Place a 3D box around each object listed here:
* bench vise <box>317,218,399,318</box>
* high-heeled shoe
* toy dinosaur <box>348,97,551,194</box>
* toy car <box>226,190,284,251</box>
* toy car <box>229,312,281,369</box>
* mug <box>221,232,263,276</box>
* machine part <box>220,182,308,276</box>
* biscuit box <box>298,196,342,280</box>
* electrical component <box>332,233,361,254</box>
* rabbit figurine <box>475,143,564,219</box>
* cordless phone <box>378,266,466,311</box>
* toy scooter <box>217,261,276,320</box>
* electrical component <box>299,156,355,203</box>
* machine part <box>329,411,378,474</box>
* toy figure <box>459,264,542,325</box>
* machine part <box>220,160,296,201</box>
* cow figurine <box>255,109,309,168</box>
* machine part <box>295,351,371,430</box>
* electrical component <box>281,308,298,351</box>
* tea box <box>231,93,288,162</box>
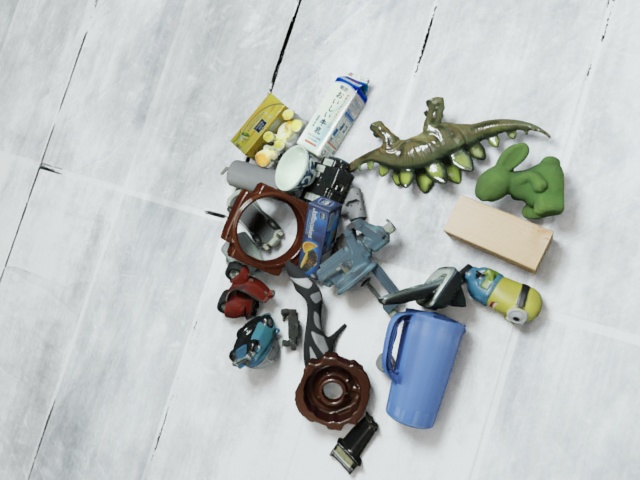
[{"bbox_3d":[0.121,0.074,1.260,0.223,0.129,0.240,-38,88,2],"label":"bench vise"},{"bbox_3d":[-0.044,0.181,1.293,0.145,0.086,0.248,-40,94,-10],"label":"high-heeled shoe"},{"bbox_3d":[0.275,-0.222,1.259,0.472,0.105,0.198,-17,83,25],"label":"toy dinosaur"},{"bbox_3d":[-0.176,-0.055,1.438,0.073,0.056,0.202,-45,68,3],"label":"toy car"},{"bbox_3d":[-0.151,0.263,1.334,0.109,0.162,0.102,-33,111,24],"label":"toy car"},{"bbox_3d":[-0.205,0.051,1.420,0.107,0.081,0.109,50,120,15],"label":"mug"},{"bbox_3d":[-0.128,-0.026,1.335,0.201,0.087,0.201,24,88,-19],"label":"machine part"},{"bbox_3d":[-0.003,-0.004,1.297,0.063,0.059,0.202,25,124,22],"label":"biscuit box"},{"bbox_3d":[0.066,0.014,1.340,0.063,0.021,0.094,40,97,25],"label":"electrical component"},{"bbox_3d":[0.416,-0.123,1.130,0.170,0.121,0.159,3,97,5],"label":"rabbit figurine"},{"bbox_3d":[0.211,0.117,1.171,0.184,0.146,0.088,-11,88,-5],"label":"cordless phone"},{"bbox_3d":[-0.186,0.143,1.374,0.135,0.075,0.183,22,127,2],"label":"toy scooter"},{"bbox_3d":[0.021,-0.143,1.347,0.115,0.058,0.134,28,94,50],"label":"electrical component"},{"bbox_3d":[0.084,0.464,1.239,0.084,0.039,0.139,37,97,33],"label":"machine part"},{"bbox_3d":[0.386,0.111,1.156,0.180,0.082,0.089,35,97,27],"label":"toy figure"},{"bbox_3d":[-0.162,-0.161,1.440,0.243,0.079,0.079,18,87,26],"label":"machine part"},{"bbox_3d":[-0.099,-0.259,1.423,0.167,0.098,0.068,-46,73,14],"label":"cow figurine"},{"bbox_3d":[0.031,0.347,1.245,0.179,0.056,0.179,1,95,7],"label":"machine part"},{"bbox_3d":[-0.076,0.221,1.338,0.045,0.078,0.102,-1,84,-1],"label":"electrical component"},{"bbox_3d":[-0.148,-0.297,1.450,0.169,0.098,0.068,-48,67,6],"label":"tea box"}]
